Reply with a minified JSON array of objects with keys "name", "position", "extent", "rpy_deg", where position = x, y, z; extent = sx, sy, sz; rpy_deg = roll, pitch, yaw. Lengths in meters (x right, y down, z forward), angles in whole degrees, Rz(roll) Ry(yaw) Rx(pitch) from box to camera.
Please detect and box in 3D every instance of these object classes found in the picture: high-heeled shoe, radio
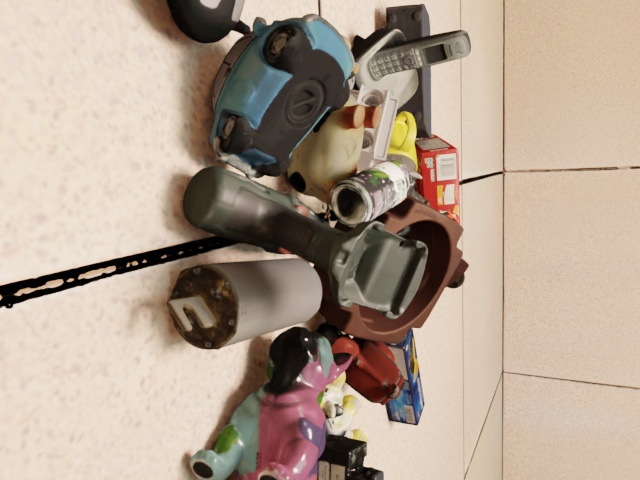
[{"name":"high-heeled shoe","position":[-0.077,-0.295,0.474],"extent":[0.145,0.086,0.248],"rpy_deg":[-11,112,-72]},{"name":"radio","position":[0.164,-0.304,0.987],"extent":[0.131,0.073,0.229],"rpy_deg":[-23,111,-72]}]

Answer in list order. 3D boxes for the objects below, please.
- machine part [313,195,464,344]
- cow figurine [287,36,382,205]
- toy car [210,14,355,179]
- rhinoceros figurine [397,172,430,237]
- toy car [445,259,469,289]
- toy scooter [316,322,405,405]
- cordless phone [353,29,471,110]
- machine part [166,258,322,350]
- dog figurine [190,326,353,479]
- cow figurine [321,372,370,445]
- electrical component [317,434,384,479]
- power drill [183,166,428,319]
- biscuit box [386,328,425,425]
[{"name":"machine part","position":[0.093,0.036,0.749],"extent":[0.201,0.087,0.201],"rpy_deg":[21,100,-44]},{"name":"cow figurine","position":[0.003,-0.147,0.645],"extent":[0.085,0.127,0.194],"rpy_deg":[-23,127,-56]},{"name":"toy car","position":[-0.050,-0.145,0.524],"extent":[0.161,0.103,0.109],"rpy_deg":[-52,146,9]},{"name":"rhinoceros figurine","position":[0.137,-0.040,0.919],"extent":[0.190,0.112,0.073],"rpy_deg":[72,32,-50]},{"name":"toy car","position":[0.154,0.088,0.891],"extent":[0.089,0.202,0.053],"rpy_deg":[29,26,-52]},{"name":"toy scooter","position":[0.074,0.184,0.768],"extent":[0.075,0.135,0.183],"rpy_deg":[-53,146,-3]},{"name":"cordless phone","position":[0.149,-0.270,0.847],"extent":[0.146,0.184,0.089],"rpy_deg":[49,44,-54]},{"name":"machine part","position":[-0.066,0.058,0.539],"extent":[0.243,0.079,0.079],"rpy_deg":[-1,92,-63]},{"name":"dog figurine","position":[-0.031,0.206,0.590],"extent":[0.219,0.109,0.191],"rpy_deg":[-51,135,-56]},{"name":"cow figurine","position":[0.007,0.244,0.716],"extent":[0.098,0.068,0.167],"rpy_deg":[-45,129,-44]},{"name":"electrical component","position":[0.007,0.293,0.636],"extent":[0.058,0.134,0.114],"rpy_deg":[10,85,-63]},{"name":"power drill","position":[-0.001,-0.002,0.522],"extent":[0.232,0.208,0.086],"rpy_deg":[21,98,-48]},{"name":"biscuit box","position":[0.155,0.260,1.025],"extent":[0.063,0.059,0.202],"rpy_deg":[-53,137,-50]}]
